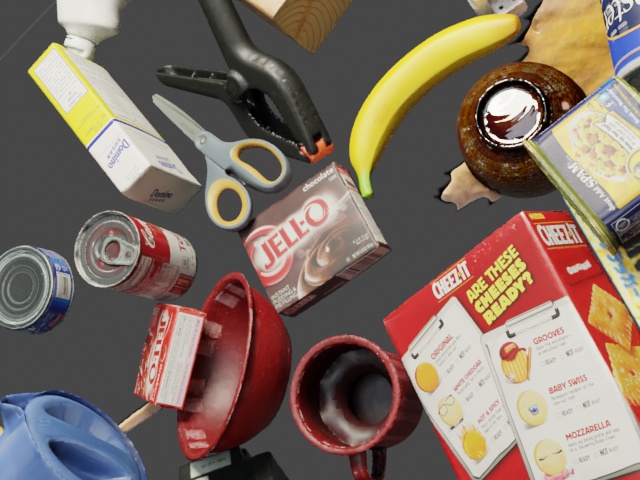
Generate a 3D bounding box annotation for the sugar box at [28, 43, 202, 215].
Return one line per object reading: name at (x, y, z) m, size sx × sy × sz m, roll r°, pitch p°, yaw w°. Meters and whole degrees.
sugar box at (-0.194, -0.104, 1.009) m, size 0.048 × 0.093 × 0.176 m, roll -43°, pitch 65°, yaw 12°

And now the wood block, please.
wood block at (-0.069, -0.274, 0.988) m, size 0.206 × 0.090 × 0.091 m, roll 40°, pitch 96°, yaw 26°

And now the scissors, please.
scissors at (-0.109, -0.071, 0.985) m, size 0.202 × 0.016 × 0.096 m, roll 22°, pitch 85°, yaw 37°

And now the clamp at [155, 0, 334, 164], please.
clamp at (-0.072, -0.141, 0.968) m, size 0.210 × 0.036 × 0.165 m, roll 48°, pitch 146°, yaw 9°

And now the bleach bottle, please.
bleach bottle at (-0.199, -0.300, 1.070) m, size 0.103 × 0.068 × 0.251 m, roll 18°, pitch 90°, yaw 26°

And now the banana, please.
banana at (0.086, -0.127, 0.915) m, size 0.070 × 0.037 × 0.198 m, roll 45°, pitch 103°, yaw 21°

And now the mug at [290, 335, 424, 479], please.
mug at (0.036, 0.139, 0.859) m, size 0.093 × 0.081 × 0.117 m, roll -15°, pitch 73°, yaw 21°

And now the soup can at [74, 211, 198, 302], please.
soup can at (-0.164, 0.017, 0.964) m, size 0.069 × 0.102 × 0.068 m, roll -5°, pitch 77°, yaw 24°

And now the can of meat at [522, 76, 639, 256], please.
can of meat at (0.209, -0.055, 0.758) m, size 0.084 × 0.057 × 0.102 m, roll -39°, pitch 63°, yaw 10°

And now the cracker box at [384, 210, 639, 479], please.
cracker box at (0.161, 0.110, 0.787) m, size 0.164 × 0.071 × 0.214 m, roll -42°, pitch 63°, yaw 38°

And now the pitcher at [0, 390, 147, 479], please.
pitcher at (-0.270, 0.268, 0.958) m, size 0.243 × 0.144 × 0.149 m, roll -47°, pitch 53°, yaw 13°

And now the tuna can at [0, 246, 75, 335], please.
tuna can at (-0.287, 0.049, 1.053) m, size 0.086 × 0.033 × 0.086 m, roll -5°, pitch 77°, yaw 24°

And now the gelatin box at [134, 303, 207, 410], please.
gelatin box at (-0.135, 0.102, 0.953) m, size 0.073 × 0.030 × 0.089 m, roll 0°, pitch 76°, yaw 66°

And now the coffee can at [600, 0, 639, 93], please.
coffee can at (0.264, -0.189, 0.810) m, size 0.103 × 0.102 × 0.140 m, roll -13°, pitch 74°, yaw 22°

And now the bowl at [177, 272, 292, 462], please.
bowl at (-0.067, 0.111, 0.902) m, size 0.162 × 0.055 × 0.162 m, roll -48°, pitch 33°, yaw 48°

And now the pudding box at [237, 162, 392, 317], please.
pudding box at (-0.006, 0.001, 0.930) m, size 0.114 × 0.039 × 0.090 m, roll -34°, pitch 67°, yaw 15°
